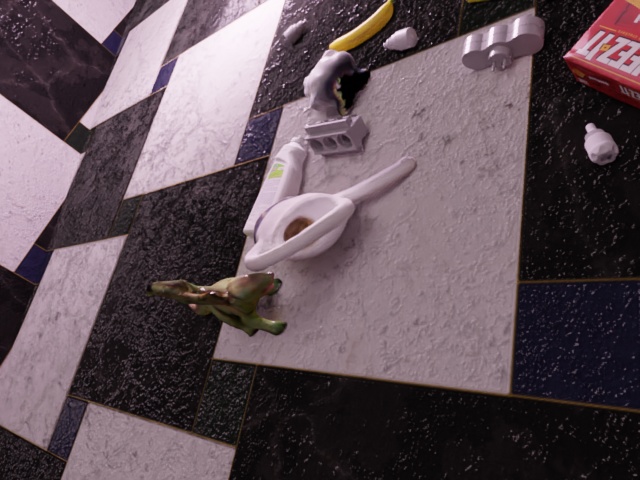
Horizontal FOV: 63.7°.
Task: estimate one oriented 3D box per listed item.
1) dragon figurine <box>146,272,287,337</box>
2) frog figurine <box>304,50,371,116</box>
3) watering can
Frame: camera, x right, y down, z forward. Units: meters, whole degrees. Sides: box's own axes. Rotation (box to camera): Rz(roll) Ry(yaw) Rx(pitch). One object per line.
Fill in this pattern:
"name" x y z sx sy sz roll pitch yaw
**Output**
"dragon figurine" -0.216 0.107 0.992 0.407 0.240 0.124 -11 64 39
"frog figurine" 0.011 -0.354 1.143 0.161 0.123 0.136 30 108 39
"watering can" 0.003 -0.048 0.949 0.351 0.103 0.224 -34 14 -18
